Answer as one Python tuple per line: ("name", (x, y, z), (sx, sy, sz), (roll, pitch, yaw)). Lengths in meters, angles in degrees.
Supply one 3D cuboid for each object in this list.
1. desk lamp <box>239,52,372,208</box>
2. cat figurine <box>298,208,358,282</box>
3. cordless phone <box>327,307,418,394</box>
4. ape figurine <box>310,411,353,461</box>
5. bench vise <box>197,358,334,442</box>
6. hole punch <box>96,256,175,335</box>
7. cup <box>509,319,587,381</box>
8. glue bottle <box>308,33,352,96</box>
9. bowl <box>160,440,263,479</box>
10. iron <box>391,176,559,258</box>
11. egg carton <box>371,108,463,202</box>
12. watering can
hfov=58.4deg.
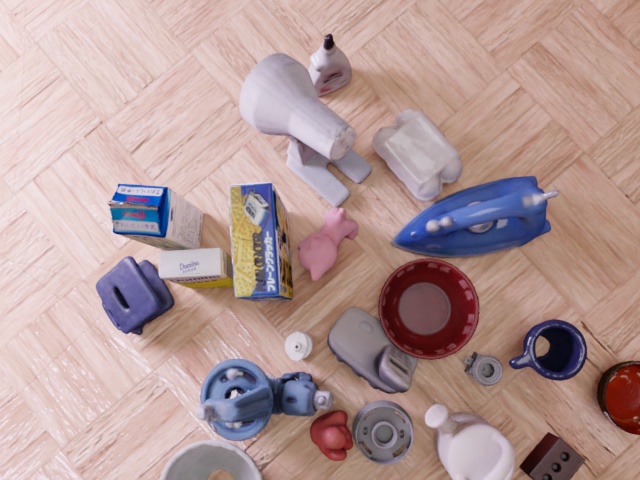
("desk lamp", (-0.014, -0.170, 0.898), (0.203, 0.213, 0.118), (41, 86, 6))
("cat figurine", (0.008, 0.003, 0.924), (0.067, 0.118, 0.128), (33, 85, 6))
("cordless phone", (0.081, 0.171, 0.867), (0.147, 0.185, 0.094), (34, 85, 6))
("ape figurine", (0.021, 0.308, 0.898), (0.076, 0.092, 0.078), (21, 84, 5))
("bench vise", (-0.091, 0.227, 0.847), (0.207, 0.220, 0.121), (-17, 82, 0))
("hole punch", (-0.308, 0.093, 0.936), (0.101, 0.091, 0.108), (-34, 83, -2))
("cup", (0.346, 0.176, 0.903), (0.118, 0.095, 0.092), (-20, 82, -1))
("glue bottle", (0.014, -0.290, 0.933), (0.078, 0.173, 0.037), (-28, 82, -1))
("bowl", (-0.165, 0.394, 0.902), (0.167, 0.075, 0.167), (0, 83, 2))
("iron", (0.244, -0.033, 0.909), (0.258, 0.141, 0.118), (-15, 82, 0))
("egg carton", (0.165, -0.144, 0.962), (0.107, 0.069, 0.150), (-40, 83, -3))
("watering can", (0.225, 0.316, 0.839), (0.172, 0.194, 0.101), (23, 84, 5))
